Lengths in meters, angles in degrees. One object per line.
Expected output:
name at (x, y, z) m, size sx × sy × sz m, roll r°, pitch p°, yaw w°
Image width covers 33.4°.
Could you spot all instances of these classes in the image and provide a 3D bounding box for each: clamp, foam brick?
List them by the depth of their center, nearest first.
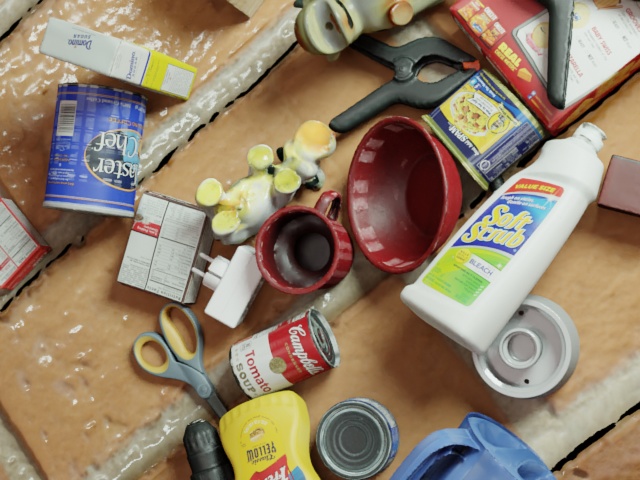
clamp at (0.255, -0.250, 1.017) m, size 0.165 × 0.036 × 0.210 m, roll -26°, pitch 79°, yaw 12°
foam brick at (0.320, -0.048, 1.052) m, size 0.078 × 0.053 × 0.051 m, roll 16°, pitch 92°, yaw 19°
clamp at (0.085, -0.186, 1.143) m, size 0.171 × 0.039 × 0.120 m, roll -10°, pitch 82°, yaw 11°

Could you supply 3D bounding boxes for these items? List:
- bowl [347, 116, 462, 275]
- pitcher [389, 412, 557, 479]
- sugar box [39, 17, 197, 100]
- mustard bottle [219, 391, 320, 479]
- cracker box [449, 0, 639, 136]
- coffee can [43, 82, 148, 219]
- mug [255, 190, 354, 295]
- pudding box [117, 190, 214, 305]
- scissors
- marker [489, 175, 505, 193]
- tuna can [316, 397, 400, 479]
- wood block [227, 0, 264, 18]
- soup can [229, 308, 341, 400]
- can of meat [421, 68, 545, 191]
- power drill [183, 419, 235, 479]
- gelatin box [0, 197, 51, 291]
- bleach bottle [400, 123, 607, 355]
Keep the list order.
bowl at (0.096, -0.046, 1.099) m, size 0.162 × 0.055 × 0.162 m, roll 5°, pitch 95°, yaw 55°
pitcher at (0.117, 0.295, 1.052) m, size 0.149 × 0.144 × 0.243 m, roll 41°, pitch 102°, yaw 13°
sugar box at (-0.216, -0.197, 1.167) m, size 0.093 × 0.176 × 0.048 m, roll 20°, pitch 94°, yaw 18°
mustard bottle at (-0.045, 0.258, 1.106) m, size 0.096 × 0.058 × 0.191 m, roll -22°, pitch 55°, yaw 12°
cracker box at (0.265, -0.235, 1.071) m, size 0.214 × 0.072 × 0.164 m, roll -40°, pitch 77°, yaw 11°
coffee can at (-0.255, -0.100, 1.213) m, size 0.103 × 0.102 × 0.140 m, roll 6°, pitch 88°, yaw 18°
mug at (-0.007, 0.001, 1.138) m, size 0.093 × 0.081 × 0.117 m, roll 23°, pitch 94°, yaw 18°
pudding box at (-0.172, 0.009, 1.214) m, size 0.090 × 0.039 × 0.113 m, roll 17°, pitch 94°, yaw 17°
scissors at (-0.148, 0.170, 1.208) m, size 0.096 × 0.016 × 0.202 m, roll -24°, pitch 80°, yaw 16°
marker at (0.199, -0.023, 1.106) m, size 0.020 × 0.020 × 0.121 m, roll -26°, pitch 79°, yaw 15°
tuna can at (0.040, 0.212, 1.135) m, size 0.086 × 0.033 × 0.086 m, roll -1°, pitch 86°, yaw 18°
wood block at (-0.060, -0.362, 1.173) m, size 0.091 × 0.090 × 0.206 m, roll 40°, pitch 98°, yaw 16°
soup can at (-0.038, 0.124, 1.148) m, size 0.102 × 0.068 × 0.068 m, roll -25°, pitch 80°, yaw 15°
can of meat at (0.168, -0.116, 1.092) m, size 0.084 × 0.057 × 0.102 m, roll -41°, pitch 56°, yaw 9°
power drill at (-0.169, 0.310, 1.184) m, size 0.188 × 0.057 × 0.184 m, roll -22°, pitch 81°, yaw 15°
gelatin box at (-0.377, 0.005, 1.285) m, size 0.073 × 0.030 × 0.089 m, roll -45°, pitch 75°, yaw 9°
bleach bottle at (0.193, -0.013, 1.059) m, size 0.103 × 0.068 × 0.251 m, roll 32°, pitch 83°, yaw 42°
